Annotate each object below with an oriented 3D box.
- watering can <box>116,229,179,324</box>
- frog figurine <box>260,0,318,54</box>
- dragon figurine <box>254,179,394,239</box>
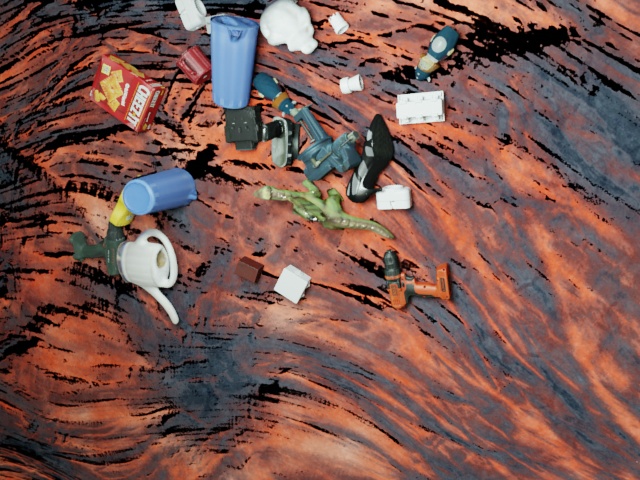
[{"bbox_3d":[-0.594,0.126,1.801,0.224,0.105,0.343,4,106,20],"label":"watering can"},{"bbox_3d":[-0.085,-0.579,1.419,0.137,0.122,0.160,-30,82,6],"label":"frog figurine"},{"bbox_3d":[0.004,-0.074,1.461,0.412,0.245,0.120,23,108,15],"label":"dragon figurine"}]
